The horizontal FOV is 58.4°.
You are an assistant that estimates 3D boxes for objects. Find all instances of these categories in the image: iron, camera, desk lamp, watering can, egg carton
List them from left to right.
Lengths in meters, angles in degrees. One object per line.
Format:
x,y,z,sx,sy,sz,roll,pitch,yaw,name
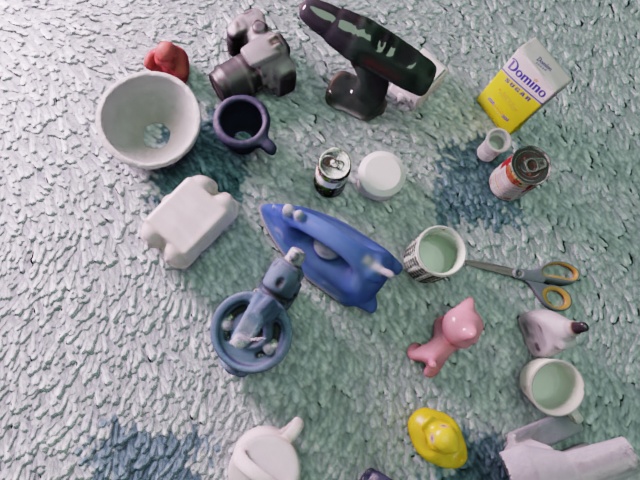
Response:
-0.210,-0.031,0.924,0.107,0.069,0.150,41,77,4,egg carton
-0.126,-0.305,0.974,0.137,0.100,0.143,-32,82,-11,camera
-0.079,0.327,0.795,0.101,0.194,0.173,16,77,-1,watering can
0.008,0.003,0.900,0.258,0.141,0.119,34,77,2,iron
0.343,0.326,0.825,0.203,0.213,0.118,-20,80,-9,desk lamp

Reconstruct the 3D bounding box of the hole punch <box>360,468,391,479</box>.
0.089,0.409,0.846,0.101,0.091,0.109,32,77,2,hole punch

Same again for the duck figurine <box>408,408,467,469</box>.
0.188,0.308,0.880,0.077,0.086,0.104,-42,84,-12,duck figurine

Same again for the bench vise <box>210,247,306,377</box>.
-0.092,0.097,0.830,0.121,0.219,0.207,12,77,-2,bench vise

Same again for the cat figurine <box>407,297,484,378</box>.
0.206,0.154,0.898,0.067,0.117,0.128,42,78,5,cat figurine

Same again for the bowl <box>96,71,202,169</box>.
-0.276,-0.188,0.948,0.167,0.074,0.167,1,78,-5,bowl

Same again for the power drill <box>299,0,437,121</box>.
0.066,-0.282,0.932,0.229,0.208,0.076,22,77,0,power drill

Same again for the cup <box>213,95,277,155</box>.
-0.117,-0.172,0.949,0.117,0.095,0.092,40,78,4,cup

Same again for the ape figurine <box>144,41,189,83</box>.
-0.256,-0.304,0.966,0.078,0.092,0.076,42,78,5,ape figurine

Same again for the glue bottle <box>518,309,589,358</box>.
0.366,0.142,0.887,0.037,0.173,0.078,-16,80,-8,glue bottle
